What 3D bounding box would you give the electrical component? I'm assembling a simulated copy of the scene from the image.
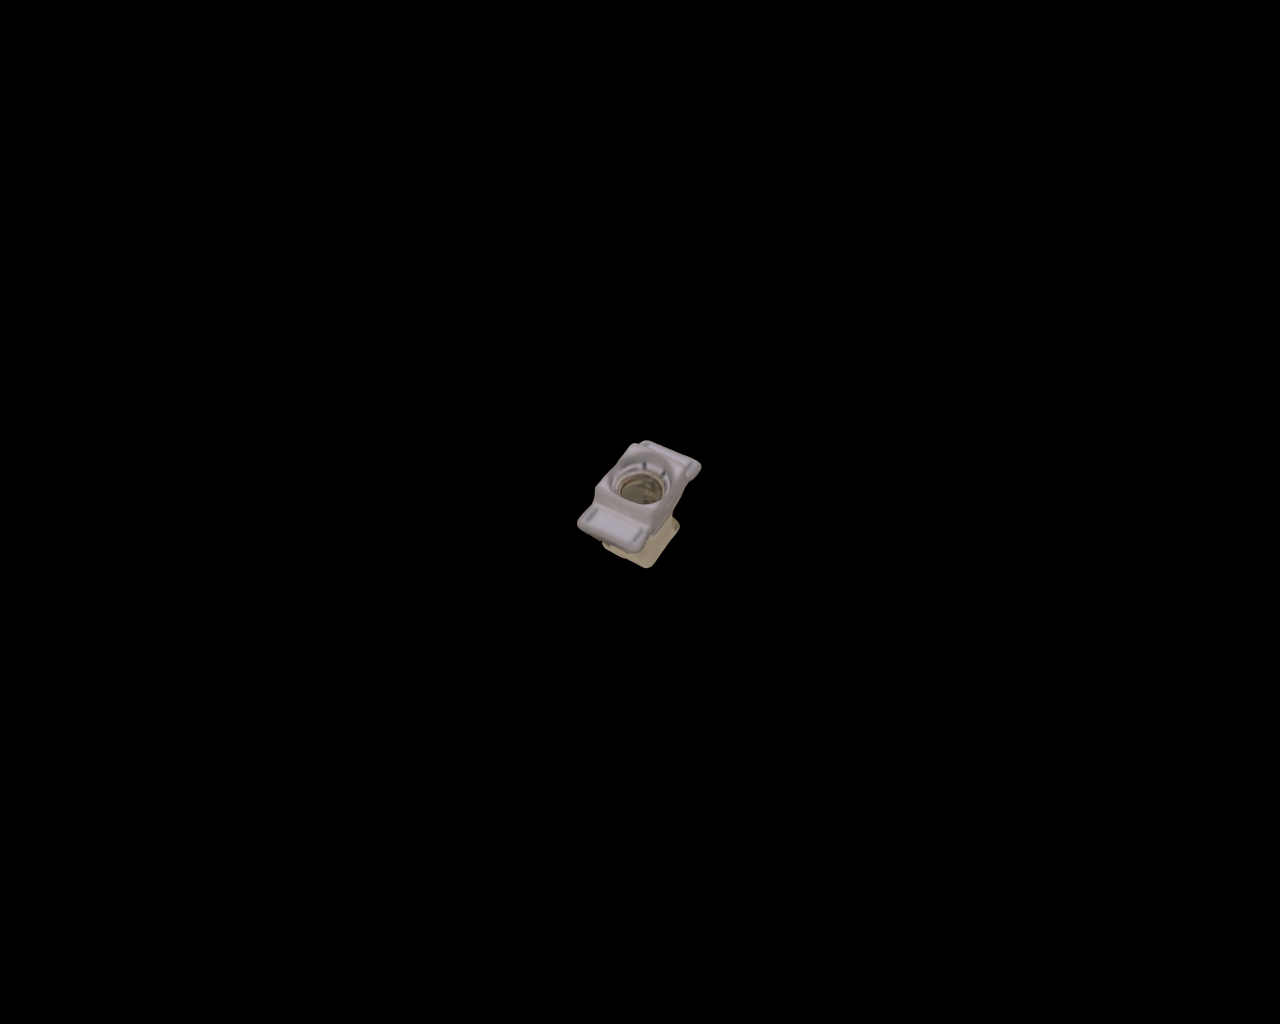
[{"bbox_3d":[0.001,-0.003,0.650,0.042,0.081,0.063,25,-36,20],"label":"electrical component"}]
